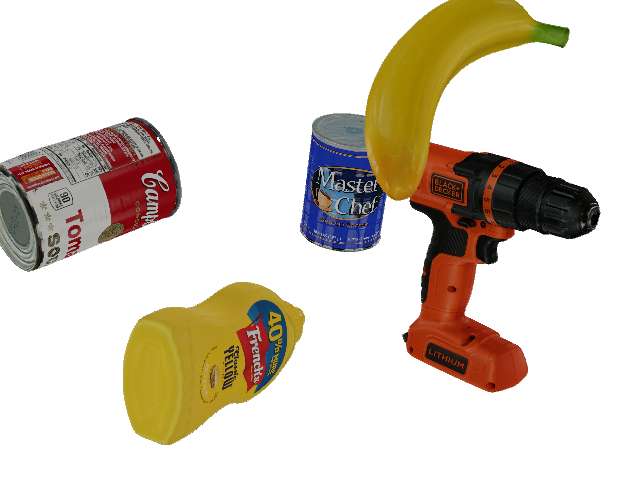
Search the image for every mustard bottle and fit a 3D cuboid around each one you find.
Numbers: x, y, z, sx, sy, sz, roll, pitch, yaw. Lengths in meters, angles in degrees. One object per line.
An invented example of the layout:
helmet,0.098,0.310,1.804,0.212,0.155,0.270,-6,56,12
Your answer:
mustard bottle,-0.071,0.084,0.837,0.058,0.096,0.191,12,18,30

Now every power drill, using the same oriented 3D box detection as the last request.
power drill,0.135,0.022,0.857,0.057,0.188,0.185,-16,27,-39

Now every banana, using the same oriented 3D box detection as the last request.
banana,0.070,-0.093,0.592,0.070,0.037,0.197,28,49,22

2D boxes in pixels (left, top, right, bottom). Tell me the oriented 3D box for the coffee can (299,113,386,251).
coffee can,0.033,-0.072,1.304,0.102,0.140,0.103,6,28,-3

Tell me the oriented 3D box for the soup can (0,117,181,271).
soup can,-0.147,-0.030,0.660,0.102,0.068,0.069,-25,15,-35
